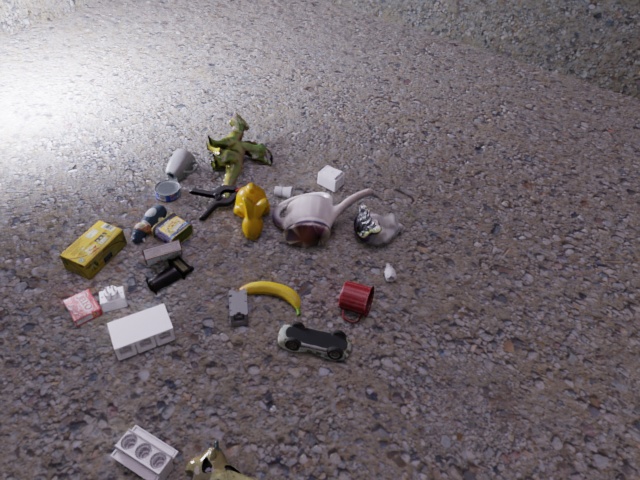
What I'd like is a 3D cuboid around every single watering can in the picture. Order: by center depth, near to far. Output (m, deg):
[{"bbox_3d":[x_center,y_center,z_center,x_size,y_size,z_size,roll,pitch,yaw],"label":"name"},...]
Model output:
[{"bbox_3d":[0.005,-0.085,1.687,0.347,0.101,0.230,-8,43,11],"label":"watering can"}]

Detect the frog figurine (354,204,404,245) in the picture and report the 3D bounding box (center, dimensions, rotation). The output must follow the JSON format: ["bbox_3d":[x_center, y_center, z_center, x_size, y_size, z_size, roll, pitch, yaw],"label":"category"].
[{"bbox_3d":[0.193,-0.042,1.703,0.159,0.121,0.139,11,20,-49],"label":"frog figurine"}]

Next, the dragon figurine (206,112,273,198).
[{"bbox_3d":[-0.290,-0.312,1.925,0.244,0.119,0.418,-10,62,-22],"label":"dragon figurine"}]
